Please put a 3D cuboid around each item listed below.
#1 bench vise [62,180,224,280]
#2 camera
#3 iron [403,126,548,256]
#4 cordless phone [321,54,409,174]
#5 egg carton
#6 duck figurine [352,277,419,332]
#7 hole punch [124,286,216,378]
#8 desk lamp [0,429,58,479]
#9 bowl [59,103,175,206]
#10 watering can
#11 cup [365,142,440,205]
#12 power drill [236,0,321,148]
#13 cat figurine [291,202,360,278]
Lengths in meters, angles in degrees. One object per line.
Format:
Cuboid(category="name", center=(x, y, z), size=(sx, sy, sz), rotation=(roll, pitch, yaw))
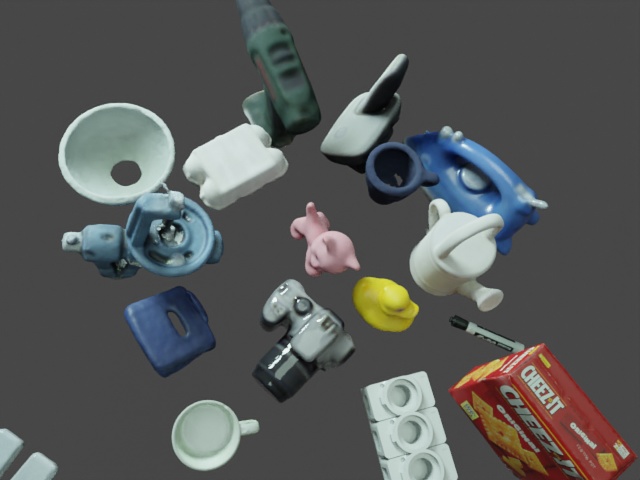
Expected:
Cuboid(category="bench vise", center=(-0.236, 0.000, 0.767), size=(0.208, 0.219, 0.121), rotation=(-21, 75, -14))
Cuboid(category="camera", center=(-0.039, 0.147, 0.806), size=(0.143, 0.101, 0.137), rotation=(43, 71, 8))
Cuboid(category="iron", center=(0.241, -0.104, 0.909), size=(0.258, 0.141, 0.119), rotation=(44, 71, 8))
Cuboid(category="cordless phone", center=(0.075, -0.201, 0.897), size=(0.094, 0.185, 0.148), rotation=(29, 70, 3))
Cuboid(category="egg carton", center=(-0.133, -0.115, 0.901), size=(0.150, 0.069, 0.107), rotation=(-33, 78, -17))
Cuboid(category="duck figurine", center=(0.101, 0.089, 0.853), size=(0.104, 0.086, 0.077), rotation=(33, 70, 4))
Cuboid(category="hole punch", center=(-0.206, 0.122, 0.797), size=(0.101, 0.091, 0.108), rotation=(-31, 77, -16))
Cuboid(category="desk lamp", center=(-0.428, 0.318, 0.634), size=(0.118, 0.213, 0.203), rotation=(31, 70, 4))
Cuboid(category="bowl", center=(-0.303, -0.120, 0.876), size=(0.167, 0.074, 0.167), rotation=(2, 71, -7))
Cuboid(category="watering can", center=(0.209, 0.017, 0.835), size=(0.101, 0.194, 0.173), rotation=(-41, 80, -18))
Cuboid(category="cup", center=(0.123, -0.094, 0.914), size=(0.118, 0.095, 0.092), rotation=(11, 70, -4))
Cuboid(category="power drill", center=(-0.074, -0.245, 0.880), size=(0.076, 0.208, 0.229), rotation=(-24, 76, -15))
Cuboid(category="cat figurine", center=(0.008, 0.003, 0.853), size=(0.067, 0.117, 0.127), rotation=(-21, 75, -14))
